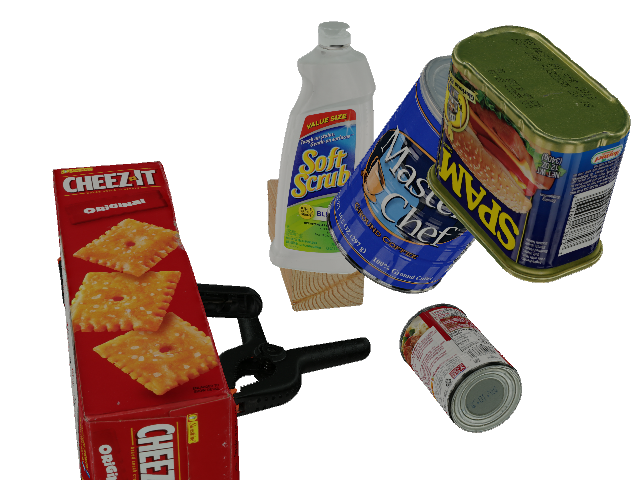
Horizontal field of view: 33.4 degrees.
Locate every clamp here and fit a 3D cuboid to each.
[{"bbox_3d":[-0.132,0.045,0.824,0.120,0.039,0.172,-20,37,-40],"label":"clamp"},{"bbox_3d":[-0.044,0.131,1.140,0.165,0.036,0.209,13,25,12],"label":"clamp"}]

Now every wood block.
[{"bbox_3d":[-0.009,-0.001,1.373,0.090,0.090,0.206,-5,28,-10],"label":"wood block"}]

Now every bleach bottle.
[{"bbox_3d":[0.002,-0.092,1.063,0.102,0.251,0.068,6,27,9],"label":"bleach bottle"}]

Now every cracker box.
[{"bbox_3d":[-0.095,0.079,0.568,0.072,0.164,0.214,-6,34,-13],"label":"cracker box"}]

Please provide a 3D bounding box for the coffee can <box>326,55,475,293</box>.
[{"bbox_3d":[0.081,-0.045,0.757,0.102,0.103,0.140,0,-40,-37],"label":"coffee can"}]

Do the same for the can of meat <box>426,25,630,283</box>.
[{"bbox_3d":[0.100,-0.044,0.525,0.057,0.084,0.102,-18,47,-21],"label":"can of meat"}]

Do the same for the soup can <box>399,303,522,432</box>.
[{"bbox_3d":[0.118,0.106,0.903,0.068,0.068,0.102,0,25,-21],"label":"soup can"}]
